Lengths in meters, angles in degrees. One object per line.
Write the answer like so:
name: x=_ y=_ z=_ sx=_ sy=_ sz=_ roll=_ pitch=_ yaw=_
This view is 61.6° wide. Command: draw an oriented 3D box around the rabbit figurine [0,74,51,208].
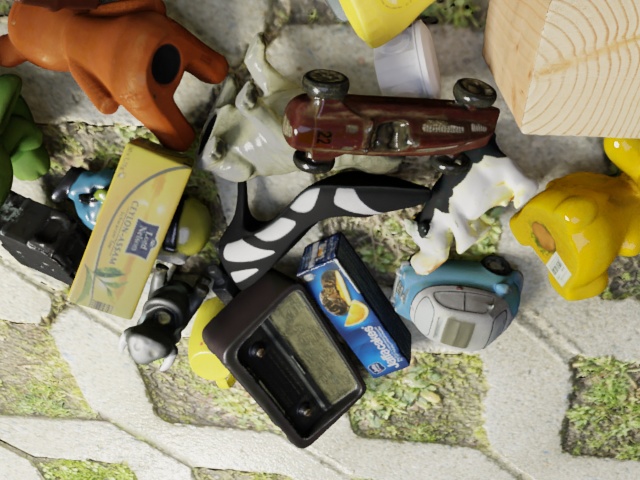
rabbit figurine: x=-0.340 y=-0.099 z=0.549 sx=0.121 sy=0.170 sz=0.159 roll=1 pitch=128 yaw=-29

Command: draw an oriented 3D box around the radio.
radio: x=-0.042 y=0.159 z=0.704 sx=0.131 sy=0.073 sz=0.229 roll=-41 pitch=123 yaw=-17

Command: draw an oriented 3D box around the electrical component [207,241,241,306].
electrical component: x=-0.115 y=0.048 z=0.693 sx=0.021 sy=0.063 sz=0.093 roll=-6 pitch=140 yaw=19

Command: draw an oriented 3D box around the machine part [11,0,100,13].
machine part: x=-0.226 y=-0.303 z=0.420 sx=0.202 sy=0.087 sz=0.200 roll=35 pitch=121 yaw=16

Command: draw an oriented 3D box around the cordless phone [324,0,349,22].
cordless phone: x=-0.038 y=-0.261 z=0.478 sx=0.147 sy=0.089 sz=0.184 roll=-23 pitch=136 yaw=20

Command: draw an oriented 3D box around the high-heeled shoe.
high-heeled shoe: x=-0.001 y=-0.002 z=0.612 sx=0.249 sy=0.086 sz=0.145 roll=4 pitch=109 yaw=16

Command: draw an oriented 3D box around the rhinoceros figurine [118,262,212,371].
rhinoceros figurine: x=-0.191 y=0.089 z=0.661 sx=0.073 sy=0.190 sz=0.112 roll=29 pitch=97 yaw=-10

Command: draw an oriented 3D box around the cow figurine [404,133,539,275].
cow figurine: x=0.148 y=-0.037 z=0.594 sx=0.167 sy=0.068 sz=0.098 roll=-44 pitch=81 yaw=26

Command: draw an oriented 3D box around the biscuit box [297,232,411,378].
biscuit box: x=0.050 y=0.089 z=0.698 sx=0.059 sy=0.063 sz=0.202 roll=-24 pitch=117 yaw=23

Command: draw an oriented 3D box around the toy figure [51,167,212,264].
toy figure: x=-0.219 y=-0.034 z=0.644 sx=0.180 sy=0.082 sz=0.089 roll=29 pitch=122 yaw=-8

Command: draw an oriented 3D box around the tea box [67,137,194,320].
tea box: x=-0.194 y=-0.016 z=0.561 sx=0.068 sy=0.098 sz=0.169 roll=23 pitch=97 yaw=-16

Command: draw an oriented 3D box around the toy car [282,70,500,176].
toy car: x=0.068 y=-0.098 z=0.476 sx=0.202 sy=0.053 sz=0.089 roll=1 pitch=130 yaw=-14

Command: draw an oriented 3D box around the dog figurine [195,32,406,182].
dog figurine: x=-0.019 y=-0.097 z=0.570 sx=0.190 sy=0.121 sz=0.172 roll=24 pitch=151 yaw=-26

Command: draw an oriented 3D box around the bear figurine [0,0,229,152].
bear figurine: x=-0.214 y=-0.182 z=0.539 sx=0.196 sy=0.131 sz=0.120 roll=20 pitch=82 yaw=25

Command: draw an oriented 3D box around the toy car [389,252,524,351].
toy car: x=0.169 y=0.080 z=0.653 sx=0.162 sy=0.103 sz=0.109 roll=10 pitch=123 yaw=-1

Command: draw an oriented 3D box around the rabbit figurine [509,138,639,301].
rabbit figurine: x=0.301 y=-0.042 z=0.549 sx=0.173 sy=0.122 sz=0.162 roll=-21 pitch=144 yaw=-6

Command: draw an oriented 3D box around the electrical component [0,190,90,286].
electrical component: x=-0.332 y=0.010 z=0.670 sx=0.115 sy=0.058 sz=0.134 roll=22 pitch=152 yaw=16
